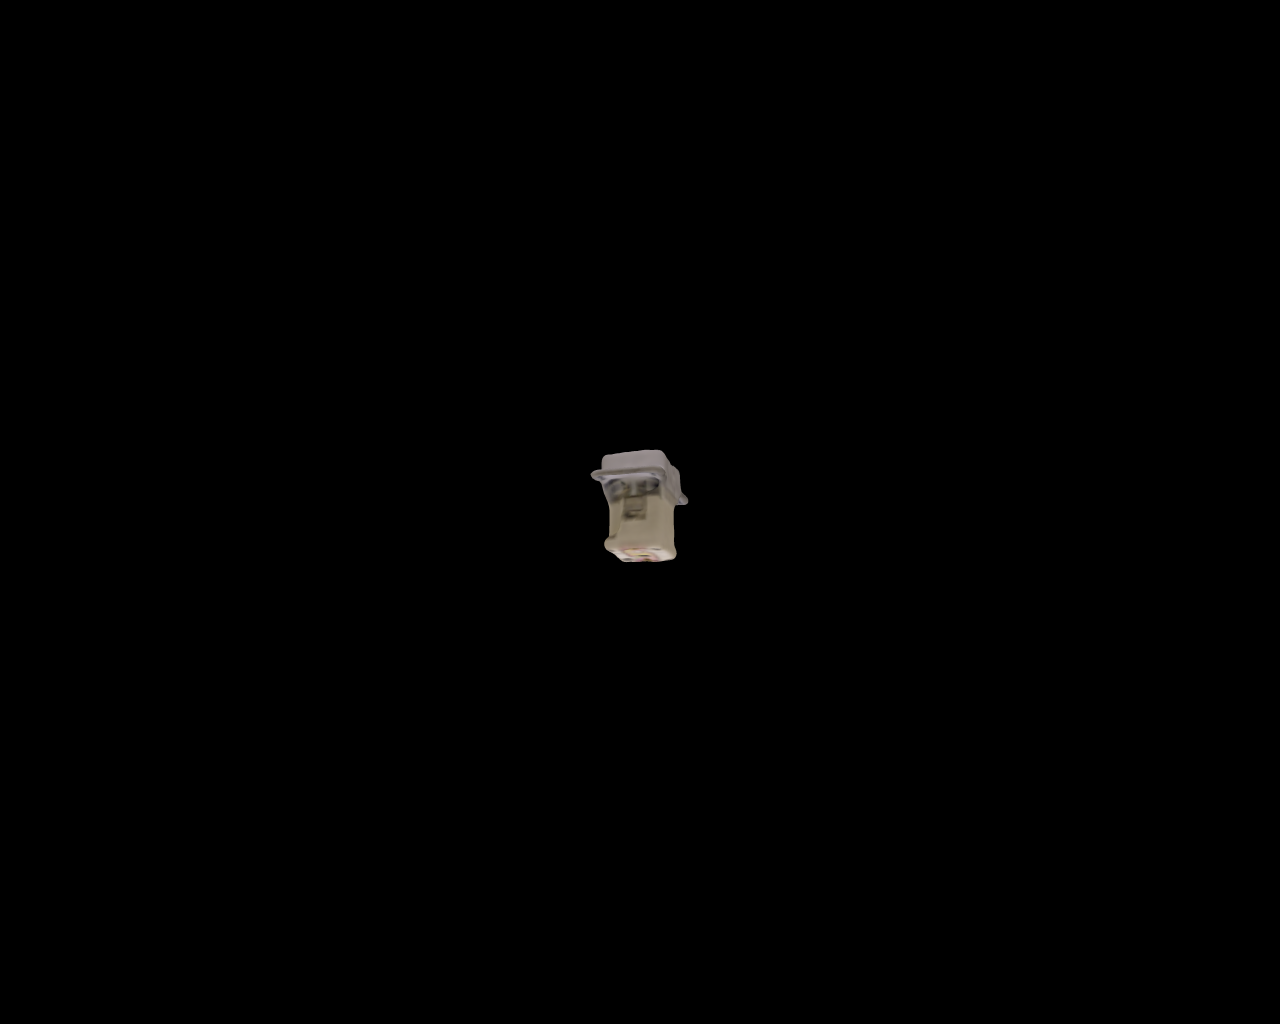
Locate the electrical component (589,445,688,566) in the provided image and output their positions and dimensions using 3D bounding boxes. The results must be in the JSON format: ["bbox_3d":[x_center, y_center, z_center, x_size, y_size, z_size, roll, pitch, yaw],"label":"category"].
[{"bbox_3d":[0.001,-0.003,0.650,0.042,0.064,0.081,-4,-14,15],"label":"electrical component"}]
